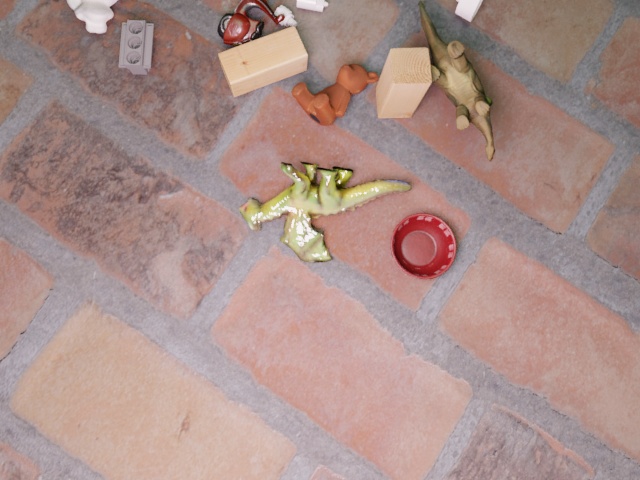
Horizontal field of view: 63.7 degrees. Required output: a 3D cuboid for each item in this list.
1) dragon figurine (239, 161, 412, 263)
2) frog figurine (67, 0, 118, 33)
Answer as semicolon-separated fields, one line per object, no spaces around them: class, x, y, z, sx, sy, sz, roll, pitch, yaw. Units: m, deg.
dragon figurine;0.004;-0.063;1.261;0.410;0.123;0.241;11;97;1
frog figurine;-0.580;-0.623;1.334;0.138;0.124;0.156;-23;118;-15
